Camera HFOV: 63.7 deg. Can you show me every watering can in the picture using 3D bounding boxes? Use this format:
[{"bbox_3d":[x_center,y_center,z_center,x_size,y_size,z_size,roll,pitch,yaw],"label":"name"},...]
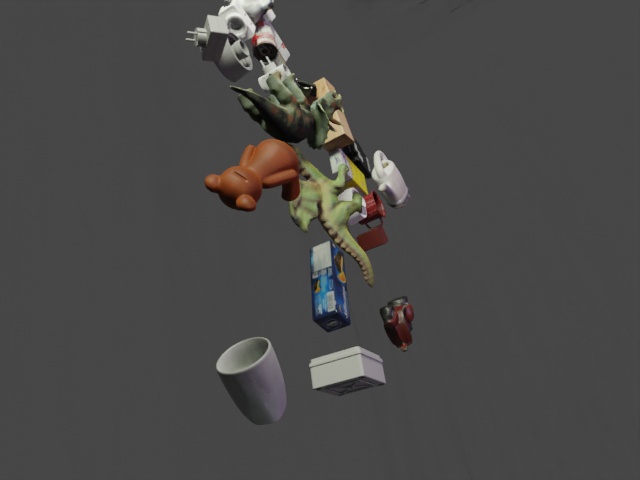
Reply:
[{"bbox_3d":[0.268,-0.213,2.003,0.221,0.103,0.356,55,22,-27],"label":"watering can"}]

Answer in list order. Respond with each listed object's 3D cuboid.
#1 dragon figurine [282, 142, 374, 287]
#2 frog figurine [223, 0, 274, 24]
[{"bbox_3d":[0.004,-0.063,1.258,0.244,0.120,0.414,-7,71,-51],"label":"dragon figurine"},{"bbox_3d":[-0.218,-0.637,1.347,0.160,0.121,0.139,-3,76,-30],"label":"frog figurine"}]
